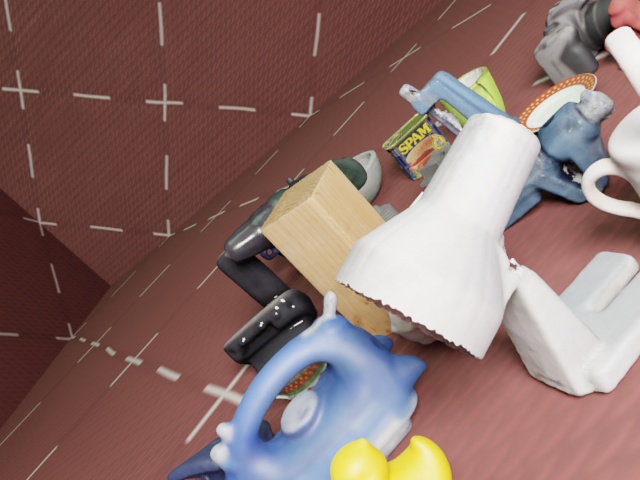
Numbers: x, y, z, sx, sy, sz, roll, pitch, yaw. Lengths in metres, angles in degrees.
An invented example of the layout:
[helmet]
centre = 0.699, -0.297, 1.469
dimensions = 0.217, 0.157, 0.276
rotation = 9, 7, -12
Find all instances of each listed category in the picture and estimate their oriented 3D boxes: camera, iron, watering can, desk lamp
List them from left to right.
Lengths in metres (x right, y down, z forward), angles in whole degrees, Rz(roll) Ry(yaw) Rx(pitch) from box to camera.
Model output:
[iron]
centre = -0.023, 0.179, 0.571
dimensions = 0.258, 0.141, 0.118
rotation = -46, 17, -9
[desk lamp]
centre = 0.144, 0.024, 0.444
dimensions = 0.203, 0.214, 0.117
rotation = -46, 17, -10
[camera]
centre = 0.415, -0.328, 0.875
dimensions = 0.143, 0.101, 0.136
rotation = -51, 19, -23
[watering can]
centre = 0.281, -0.085, 0.431
dimensions = 0.173, 0.194, 0.101
rotation = -39, 18, 13

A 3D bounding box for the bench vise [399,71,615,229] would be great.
[bench vise]
centre = 0.207, -0.125, 0.651
dimensions = 0.207, 0.220, 0.121
rotation = -36, 19, 22

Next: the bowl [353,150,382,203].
[bowl]
centre = 0.067, -0.100, 1.155
dimensions = 0.167, 0.075, 0.167
rotation = -38, 18, 15

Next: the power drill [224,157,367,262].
[power drill]
centre = 0.007, 0.003, 0.812
dimensions = 0.230, 0.209, 0.075
rotation = -49, 18, -18

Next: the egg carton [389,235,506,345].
[egg carton]
centre = 0.143, 0.048, 0.638
dimensions = 0.107, 0.069, 0.150
rotation = -18, 30, 55

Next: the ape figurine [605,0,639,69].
[ape figurine]
centre = 0.427, -0.296, 0.786
dimensions = 0.076, 0.092, 0.077
rotation = -43, 17, -1

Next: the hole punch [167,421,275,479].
[hole punch]
centre = -0.108, 0.255, 0.666
dimensions = 0.108, 0.091, 0.101
rotation = -31, 21, 34

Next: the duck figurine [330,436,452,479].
[duck figurine]
centre = 0.049, 0.196, 0.465
dimensions = 0.105, 0.086, 0.077
rotation = -46, 17, -11

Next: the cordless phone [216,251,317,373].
[cordless phone]
centre = -0.107, 0.102, 0.872
dimensions = 0.147, 0.185, 0.094
rotation = -42, 17, 4

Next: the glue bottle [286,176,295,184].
[glue bottle]
centre = 0.001, -0.046, 1.005
dimensions = 0.037, 0.173, 0.078
rotation = -46, 17, -9

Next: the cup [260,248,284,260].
[cup]
centre = -0.060, 0.014, 1.134
dimensions = 0.091, 0.095, 0.118
rotation = -21, 27, 51
